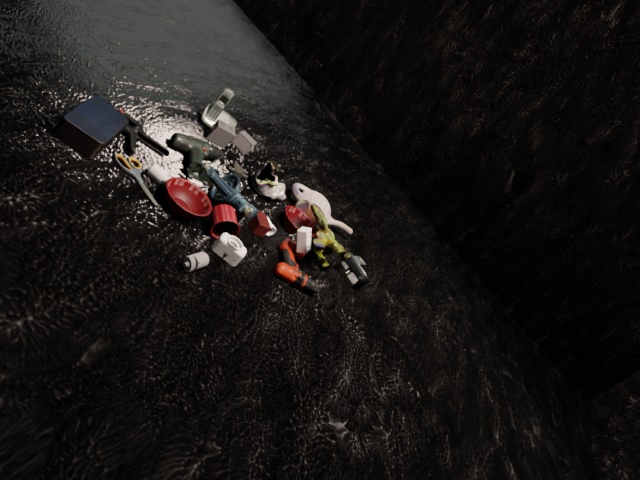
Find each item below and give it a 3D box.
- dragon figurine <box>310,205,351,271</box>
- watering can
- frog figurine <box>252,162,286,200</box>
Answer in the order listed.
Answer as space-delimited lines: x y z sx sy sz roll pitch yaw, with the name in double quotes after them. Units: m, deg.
0.004 -0.026 1.964 0.247 0.122 0.404 66 6 23 "dragon figurine"
0.007 -0.111 2.215 0.346 0.102 0.228 42 25 -8 "watering can"
-0.205 -0.215 2.081 0.139 0.123 0.156 48 -14 27 "frog figurine"
